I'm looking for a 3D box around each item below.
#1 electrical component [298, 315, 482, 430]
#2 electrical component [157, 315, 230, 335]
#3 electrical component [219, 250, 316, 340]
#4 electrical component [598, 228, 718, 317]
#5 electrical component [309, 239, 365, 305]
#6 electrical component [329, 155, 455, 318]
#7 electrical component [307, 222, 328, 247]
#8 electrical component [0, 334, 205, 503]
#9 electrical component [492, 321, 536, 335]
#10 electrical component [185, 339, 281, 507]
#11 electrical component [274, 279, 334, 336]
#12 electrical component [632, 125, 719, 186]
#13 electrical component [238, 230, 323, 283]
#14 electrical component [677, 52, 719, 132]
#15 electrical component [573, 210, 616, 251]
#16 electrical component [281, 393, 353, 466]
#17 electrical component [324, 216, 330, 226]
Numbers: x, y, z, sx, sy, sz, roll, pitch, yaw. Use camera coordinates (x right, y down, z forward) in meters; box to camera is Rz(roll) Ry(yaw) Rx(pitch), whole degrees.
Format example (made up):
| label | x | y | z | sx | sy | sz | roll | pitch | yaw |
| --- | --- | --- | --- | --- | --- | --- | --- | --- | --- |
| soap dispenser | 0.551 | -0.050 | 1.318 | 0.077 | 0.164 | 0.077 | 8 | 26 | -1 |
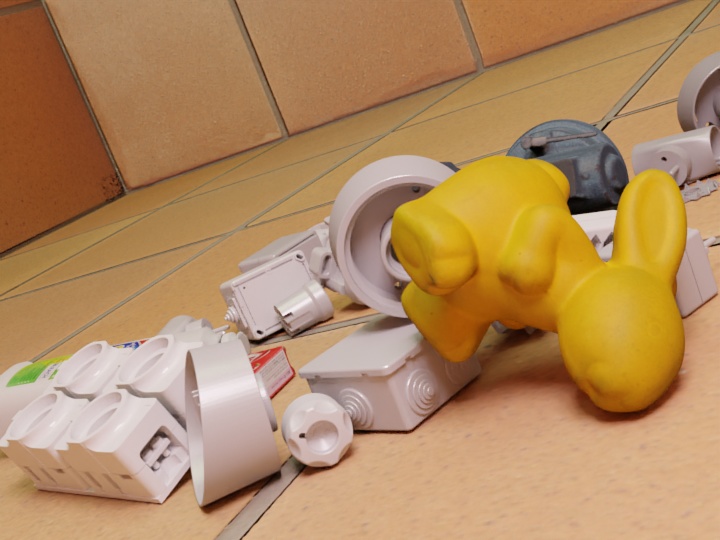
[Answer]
| label | x | y | z | sx | sy | sz | roll | pitch | yaw |
| --- | --- | --- | --- | --- | --- | --- | --- | --- | --- |
| electrical component | 0.022 | 0.069 | 0.730 | 0.100 | 0.048 | 0.100 | -8 | 18 | 47 |
| electrical component | -0.165 | 0.071 | 1.055 | 0.079 | 0.043 | 0.077 | -19 | 12 | 11 |
| electrical component | -0.094 | 0.028 | 1.064 | 0.096 | 0.061 | 0.061 | -26 | 6 | -21 |
| electrical component | 0.211 | -0.005 | 0.731 | 0.077 | 0.047 | 0.066 | -29 | 14 | -31 |
| electrical component | 0.000 | 0.000 | 1.024 | 0.078 | 0.058 | 0.057 | 2 | 16 | -35 |
| electrical component | 0.033 | -0.019 | 0.730 | 0.108 | 0.108 | 0.060 | -21 | 16 | 4 |
| electrical component | -0.024 | -0.031 | 1.253 | 0.079 | 0.043 | 0.077 | -2 | 23 | 38 |
| electrical component | -0.187 | 0.110 | 0.813 | 0.186 | 0.060 | 0.105 | -8 | 36 | 47 |
| electrical component | 0.111 | 0.017 | 0.785 | 0.048 | 0.066 | 0.055 | -43 | -16 | 21 |
| electrical component | -0.089 | 0.096 | 0.699 | 0.064 | 0.099 | 0.099 | -17 | 11 | -10 |
| electrical component | -0.054 | 0.037 | 1.023 | 0.046 | 0.040 | 0.040 | -30 | 14 | -14 |
| electrical component | 0.292 | -0.099 | 1.002 | 0.077 | 0.044 | 0.079 | -12 | 16 | 37 |
| electrical component | -0.079 | 0.004 | 1.153 | 0.061 | 0.061 | 0.096 | -12 | 15 | 38 |
| electrical component | 0.361 | -0.163 | 1.048 | 0.099 | 0.099 | 0.064 | -21 | 18 | 4 |
| electrical component | 0.157 | -0.018 | 0.786 | 0.083 | 0.047 | 0.076 | -9 | 19 | -39 |
| electrical component | -0.030 | 0.101 | 0.697 | 0.043 | 0.043 | 0.062 | -24 | 11 | -10 |
| electrical component | 0.021 | -0.042 | 1.178 | 0.100 | 0.048 | 0.100 | -25 | 24 | -17 |
